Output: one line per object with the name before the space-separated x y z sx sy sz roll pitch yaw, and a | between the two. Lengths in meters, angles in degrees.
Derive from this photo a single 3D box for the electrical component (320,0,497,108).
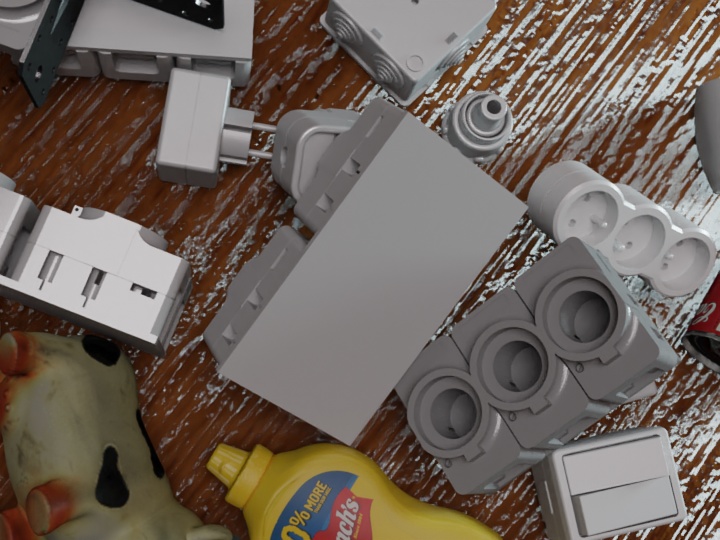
electrical component | 0.034 -0.177 0.745 0.100 0.048 0.099 -44 89 -12

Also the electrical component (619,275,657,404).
electrical component | 0.165 0.048 0.711 0.047 0.075 0.083 -14 83 -9

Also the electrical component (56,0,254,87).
electrical component | -0.146 -0.176 0.714 0.150 0.061 0.089 3 80 -7

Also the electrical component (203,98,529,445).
electrical component | 0.000 0.000 0.668 0.105 0.060 0.186 34 95 -29

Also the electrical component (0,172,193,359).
electrical component | -0.198 -0.012 0.658 0.186 0.105 0.060 22 78 -4

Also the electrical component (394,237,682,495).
electrical component | 0.105 0.061 0.663 0.150 0.062 0.089 -39 65 17

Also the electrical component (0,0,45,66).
electrical component | -0.204 -0.172 0.644 0.050 0.055 0.089 20 79 -4

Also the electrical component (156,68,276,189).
electrical component | -0.091 -0.090 0.715 0.077 0.047 0.065 9 80 -6

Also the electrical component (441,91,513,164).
electrical component | 0.084 -0.101 0.732 0.048 0.062 0.048 1 81 -7

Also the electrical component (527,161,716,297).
electrical component | 0.170 -0.034 0.729 0.138 0.073 0.052 21 106 -28

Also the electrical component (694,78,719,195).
electrical component | 0.285 -0.098 0.768 0.079 0.043 0.077 -6 82 -9

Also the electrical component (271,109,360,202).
electrical component | -0.007 -0.073 0.707 0.095 0.059 0.053 2 109 -23

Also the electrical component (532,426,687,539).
electrical component | 0.169 0.139 0.704 0.096 0.061 0.061 -10 82 -9
